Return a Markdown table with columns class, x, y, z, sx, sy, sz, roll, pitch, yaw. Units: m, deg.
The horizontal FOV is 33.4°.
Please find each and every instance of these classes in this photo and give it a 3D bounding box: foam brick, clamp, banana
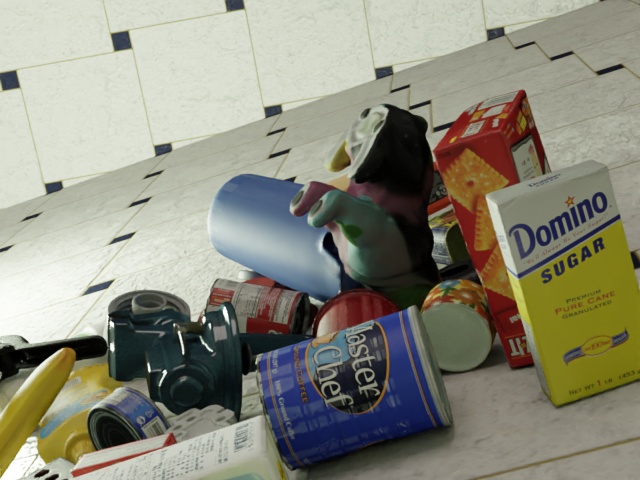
| class | x | y | z | sx | sy | sz | roll | pitch | yaw |
| --- | --- | --- | --- | --- | --- | --- | --- | --- | --- |
| foam brick | -0.225 | 0.230 | 0.933 | 0.052 | 0.051 | 0.078 | -28 | 17 | -32 |
| clamp | -0.347 | 0.134 | 1.204 | 0.164 | 0.036 | 0.210 | -21 | 17 | -34 |
| banana | -0.309 | 0.195 | 1.078 | 0.197 | 0.037 | 0.070 | -59 | 23 | -18 |
| clamp | 0.185 | 0.030 | 1.158 | 0.172 | 0.039 | 0.120 | -14 | 7 | 25 |

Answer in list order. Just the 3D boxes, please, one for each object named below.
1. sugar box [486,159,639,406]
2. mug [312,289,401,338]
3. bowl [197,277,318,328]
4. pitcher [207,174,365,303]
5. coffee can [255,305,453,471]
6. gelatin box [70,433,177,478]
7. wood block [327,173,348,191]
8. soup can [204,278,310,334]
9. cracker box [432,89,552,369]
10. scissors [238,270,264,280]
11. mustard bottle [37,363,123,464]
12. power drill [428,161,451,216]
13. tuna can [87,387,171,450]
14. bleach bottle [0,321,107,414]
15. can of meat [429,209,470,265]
| class | x | y | z | sx | sy | sz | roll | pitch | yaw |
| --- | --- | --- | --- | --- | --- | --- | --- | --- | --- |
| sugar box | 0.202 | 0.034 | 0.848 | 0.093 | 0.176 | 0.048 | -19 | 15 | 0 |
| mug | 0.027 | 0.105 | 0.985 | 0.117 | 0.093 | 0.081 | -8 | 21 | 3 |
| bowl | -0.085 | 0.087 | 1.265 | 0.162 | 0.055 | 0.162 | -18 | 15 | 5 |
| pitcher | -0.008 | 0.002 | 1.233 | 0.243 | 0.149 | 0.144 | 19 | 43 | 41 |
| coffee can | 0.029 | 0.124 | 0.891 | 0.140 | 0.103 | 0.103 | -18 | 15 | 7 |
| gelatin box | -0.151 | 0.206 | 0.881 | 0.089 | 0.073 | 0.030 | -16 | 15 | 13 |
| wood block | 0.034 | -0.034 | 1.478 | 0.205 | 0.091 | 0.090 | -25 | 16 | -23 |
| soup can | -0.069 | 0.082 | 1.167 | 0.102 | 0.068 | 0.068 | 10 | 23 | 13 |
| cracker box | 0.179 | -0.014 | 0.979 | 0.072 | 0.213 | 0.164 | -15 | 15 | 22 |
| scissors | -0.026 | 0.053 | 1.314 | 0.096 | 0.016 | 0.202 | 12 | -6 | -34 |
| mustard bottle | -0.242 | 0.189 | 1.087 | 0.096 | 0.058 | 0.192 | -31 | 16 | -7 |
| power drill | 0.078 | -0.024 | 1.345 | 0.184 | 0.057 | 0.188 | -29 | -4 | -30 |
| tuna can | -0.174 | 0.180 | 0.980 | 0.086 | 0.086 | 0.033 | -5 | 22 | 43 |
| bleach bottle | -0.304 | 0.155 | 1.289 | 0.103 | 0.068 | 0.250 | -1 | 21 | 43 |
| can of meat | 0.175 | -0.007 | 1.272 | 0.102 | 0.057 | 0.084 | -24 | 13 | -19 |
